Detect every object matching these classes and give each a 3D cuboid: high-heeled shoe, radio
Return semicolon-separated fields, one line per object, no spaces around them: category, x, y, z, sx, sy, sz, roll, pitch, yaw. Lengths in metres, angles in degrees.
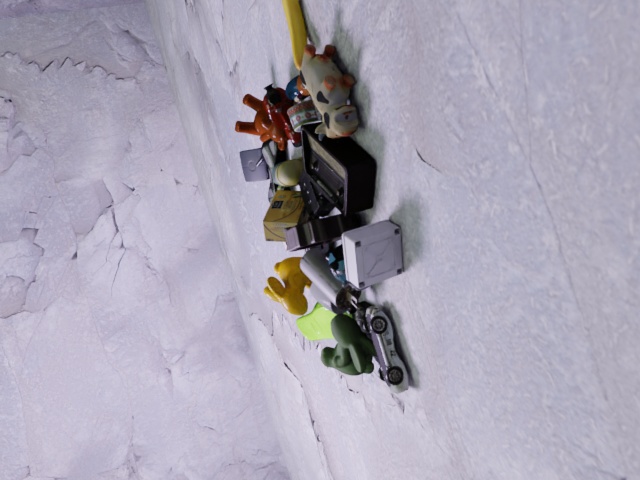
high-heeled shoe;-0.105;-0.186;1.602;0.145;0.086;0.248;-37;85;41
radio;0.035;-0.159;1.176;0.230;0.073;0.130;-127;28;-47

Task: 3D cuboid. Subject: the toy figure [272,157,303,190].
toy figure;-0.089;-0.180;1.487;0.180;0.089;0.082;12;122;66

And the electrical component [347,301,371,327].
electrical component;0.102;0.180;1.308;0.102;0.045;0.078;-151;49;-64

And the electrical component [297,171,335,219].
electrical component;-0.005;-0.125;1.346;0.115;0.058;0.134;67;161;13

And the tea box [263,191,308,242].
tea box;-0.086;-0.066;1.447;0.170;0.098;0.068;-77;-14;-55

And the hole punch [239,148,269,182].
hole punch;-0.201;-0.248;1.759;0.116;0.092;0.142;14;115;64

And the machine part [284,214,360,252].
machine part;0.006;-0.020;1.233;0.179;0.179;0.056;158;99;-71

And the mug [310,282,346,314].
mug;0.028;0.125;1.392;0.107;0.080;0.109;19;91;45

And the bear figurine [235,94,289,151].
bear figurine;-0.147;-0.322;1.482;0.120;0.132;0.196;-70;24;15

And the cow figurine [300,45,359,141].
cow figurine;0.018;-0.291;1.103;0.195;0.085;0.127;63;152;23

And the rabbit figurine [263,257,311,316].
rabbit figurine;-0.079;0.136;1.563;0.121;0.162;0.173;117;155;-54

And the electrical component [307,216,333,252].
electrical component;-0.003;-0.004;1.414;0.048;0.075;0.119;-131;34;-53

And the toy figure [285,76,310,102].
toy figure;-0.034;-0.359;1.237;0.155;0.058;0.064;5;116;65

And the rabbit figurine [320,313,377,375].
rabbit figurine;0.071;0.260;1.317;0.159;0.121;0.170;35;152;40

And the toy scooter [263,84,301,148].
toy scooter;-0.098;-0.324;1.338;0.184;0.075;0.135;63;-172;24

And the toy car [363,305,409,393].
toy car;0.149;0.245;1.216;0.073;0.056;0.201;137;117;-76

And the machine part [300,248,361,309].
machine part;0.023;0.092;1.311;0.243;0.079;0.079;41;143;45

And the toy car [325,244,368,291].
toy car;0.078;0.061;1.197;0.102;0.109;0.162;60;173;-14
